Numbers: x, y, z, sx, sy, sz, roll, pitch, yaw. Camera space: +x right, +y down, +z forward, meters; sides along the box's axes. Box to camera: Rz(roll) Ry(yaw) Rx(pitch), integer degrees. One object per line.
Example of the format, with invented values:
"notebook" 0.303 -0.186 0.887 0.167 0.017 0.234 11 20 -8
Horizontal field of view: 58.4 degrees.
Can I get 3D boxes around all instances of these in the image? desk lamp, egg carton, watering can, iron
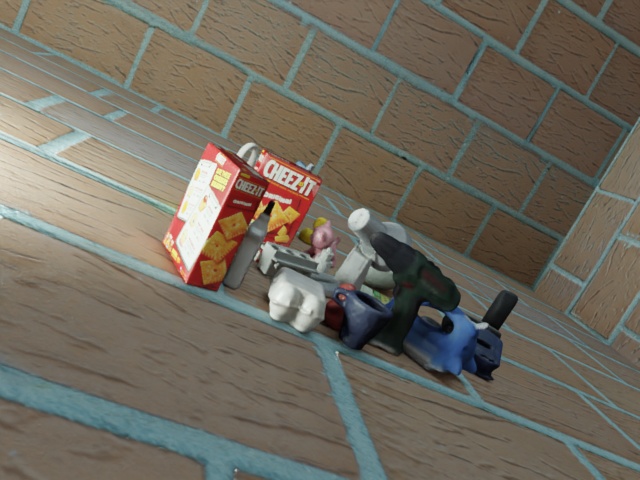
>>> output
"desk lamp" 0.097 0.037 1.347 0.204 0.213 0.117 18 15 -44
"egg carton" -0.044 0.107 1.051 0.107 0.069 0.150 26 11 -10
"watering can" -0.242 -0.196 1.647 0.173 0.194 0.101 28 10 -2
"iron" 0.230 0.176 1.222 0.257 0.141 0.119 35 13 35

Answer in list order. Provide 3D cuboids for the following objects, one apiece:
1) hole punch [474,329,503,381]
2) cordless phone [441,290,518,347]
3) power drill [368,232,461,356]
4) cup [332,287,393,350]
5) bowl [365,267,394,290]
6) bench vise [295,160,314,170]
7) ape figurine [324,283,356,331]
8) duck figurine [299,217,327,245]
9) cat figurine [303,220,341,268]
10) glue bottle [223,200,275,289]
"hole punch" 0.370 0.257 1.331 0.108 0.091 0.101 29 10 4
"cordless phone" 0.414 0.194 1.483 0.147 0.185 0.094 28 10 -1
"power drill" 0.158 0.115 1.145 0.230 0.208 0.075 25 11 -17
"cup" 0.063 0.148 1.059 0.118 0.095 0.092 28 10 -2
"bowl" 0.168 0.095 1.634 0.167 0.074 0.167 27 11 -5
"bench vise" -0.119 -0.152 1.680 0.207 0.219 0.122 30 11 11
"ape figurine" 0.041 0.125 1.118 0.076 0.092 0.078 36 13 39
"duck figurine" -0.010 -0.030 1.741 0.077 0.086 0.105 35 12 32
"cat figurine" 0.014 0.006 1.549 0.067 0.117 0.128 35 13 33
"glue bottle" -0.125 0.004 1.051 0.037 0.173 0.078 27 11 -7
